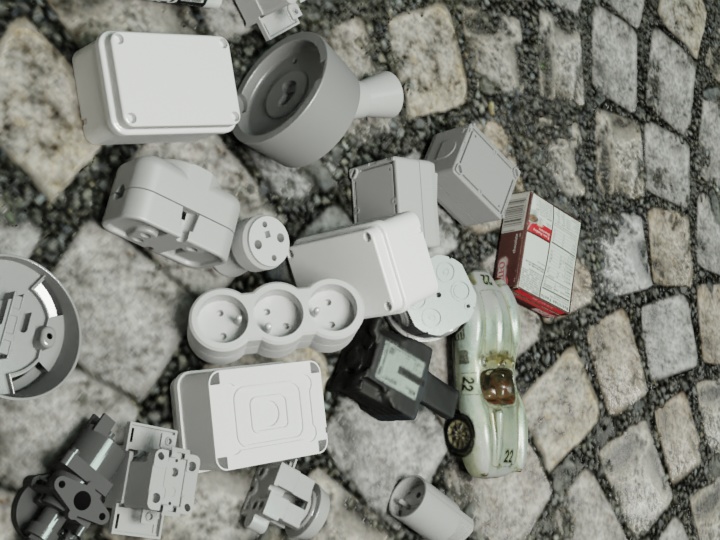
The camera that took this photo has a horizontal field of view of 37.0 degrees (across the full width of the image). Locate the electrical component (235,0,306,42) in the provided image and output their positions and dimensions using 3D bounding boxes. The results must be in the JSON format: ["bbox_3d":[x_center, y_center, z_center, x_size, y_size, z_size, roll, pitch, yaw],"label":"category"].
[{"bbox_3d":[-0.076,-0.243,0.917,0.042,0.064,0.081,-41,110,-40],"label":"electrical component"}]

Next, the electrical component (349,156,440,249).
[{"bbox_3d":[0.035,-0.050,0.986,0.061,0.062,0.096,2,82,-42],"label":"electrical component"}]

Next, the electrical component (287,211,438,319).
[{"bbox_3d":[0.000,0.000,0.912,0.057,0.113,0.078,-23,98,-45],"label":"electrical component"}]

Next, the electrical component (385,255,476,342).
[{"bbox_3d":[0.064,0.025,0.993,0.080,0.051,0.080,2,82,-16],"label":"electrical component"}]

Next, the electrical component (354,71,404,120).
[{"bbox_3d":[0.002,-0.157,0.990,0.065,0.044,0.044,-16,94,-38],"label":"electrical component"}]

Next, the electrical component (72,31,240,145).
[{"bbox_3d":[-0.155,-0.140,0.831,0.113,0.057,0.078,-8,89,-43],"label":"electrical component"}]

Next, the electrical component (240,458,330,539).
[{"bbox_3d":[-0.058,0.188,0.873,0.055,0.048,0.066,34,61,-25],"label":"electrical component"}]

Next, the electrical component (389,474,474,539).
[{"bbox_3d":[0.069,0.226,0.984,0.081,0.043,0.043,41,58,-30],"label":"electrical component"}]

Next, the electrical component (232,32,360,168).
[{"bbox_3d":[-0.049,-0.136,0.897,0.060,0.108,0.108,35,61,-40],"label":"electrical component"}]

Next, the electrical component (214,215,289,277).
[{"bbox_3d":[-0.090,-0.019,0.872,0.045,0.055,0.045,8,77,-41],"label":"electrical component"}]

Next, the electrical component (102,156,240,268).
[{"bbox_3d":[-0.143,-0.047,0.829,0.095,0.054,0.059,27,66,-36],"label":"electrical component"}]

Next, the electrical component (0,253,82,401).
[{"bbox_3d":[-0.239,0.039,0.719,0.099,0.064,0.099,9,77,-41],"label":"electrical component"}]

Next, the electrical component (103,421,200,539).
[{"bbox_3d":[-0.151,0.153,0.782,0.042,0.064,0.081,18,71,-38],"label":"electrical component"}]

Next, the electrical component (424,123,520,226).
[{"bbox_3d":[0.108,-0.088,1.060,0.096,0.061,0.061,41,58,-31],"label":"electrical component"}]

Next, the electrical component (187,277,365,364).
[{"bbox_3d":[-0.070,0.046,0.867,0.138,0.073,0.052,-5,70,-14],"label":"electrical component"}]

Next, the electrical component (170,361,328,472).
[{"bbox_3d":[-0.088,0.114,0.850,0.113,0.057,0.078,-2,84,-43],"label":"electrical component"}]
